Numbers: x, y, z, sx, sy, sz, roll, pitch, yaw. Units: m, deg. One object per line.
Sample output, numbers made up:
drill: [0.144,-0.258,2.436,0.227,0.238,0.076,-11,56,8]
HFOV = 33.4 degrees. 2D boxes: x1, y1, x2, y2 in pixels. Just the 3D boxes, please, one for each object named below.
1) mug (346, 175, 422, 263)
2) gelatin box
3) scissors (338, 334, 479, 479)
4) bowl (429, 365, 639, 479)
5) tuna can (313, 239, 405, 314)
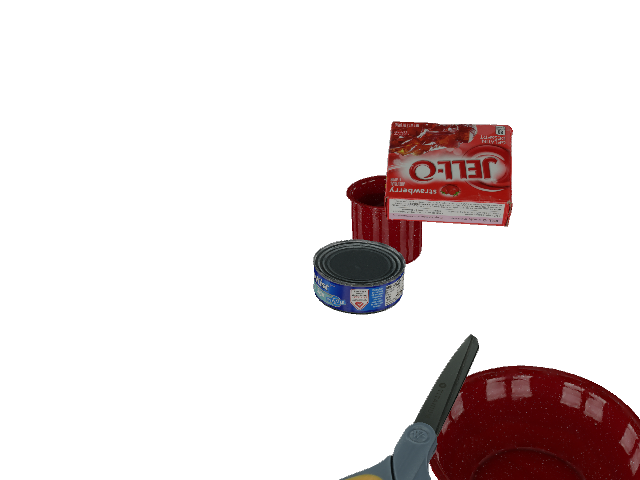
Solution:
mug: [0.085,-0.026,1.257,0.093,0.081,0.117,17,33,34]
gelatin box: [0.092,-0.049,0.765,0.089,0.073,0.030,3,-36,7]
scissors: [0.065,0.122,0.576,0.096,0.016,0.201,25,45,33]
bowl: [0.154,0.163,0.767,0.162,0.055,0.162,-1,35,0]
tuna can: [0.036,0.033,0.994,0.086,0.034,0.086,1,28,-1]
